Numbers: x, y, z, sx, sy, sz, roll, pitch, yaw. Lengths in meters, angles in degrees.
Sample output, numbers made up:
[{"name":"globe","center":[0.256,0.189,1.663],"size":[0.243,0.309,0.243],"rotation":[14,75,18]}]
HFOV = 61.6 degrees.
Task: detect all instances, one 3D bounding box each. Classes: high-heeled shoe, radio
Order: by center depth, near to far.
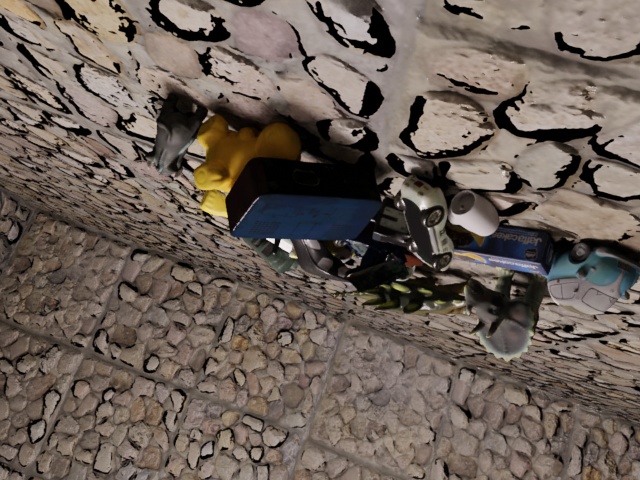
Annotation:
[{"name":"radio","center":[-0.023,-0.060,0.853],"size":[0.229,0.073,0.131],"rotation":[0,150,-28]},{"name":"high-heeled shoe","center":[-0.002,-0.003,1.152],"size":[0.248,0.145,0.086],"rotation":[25,167,-30]}]

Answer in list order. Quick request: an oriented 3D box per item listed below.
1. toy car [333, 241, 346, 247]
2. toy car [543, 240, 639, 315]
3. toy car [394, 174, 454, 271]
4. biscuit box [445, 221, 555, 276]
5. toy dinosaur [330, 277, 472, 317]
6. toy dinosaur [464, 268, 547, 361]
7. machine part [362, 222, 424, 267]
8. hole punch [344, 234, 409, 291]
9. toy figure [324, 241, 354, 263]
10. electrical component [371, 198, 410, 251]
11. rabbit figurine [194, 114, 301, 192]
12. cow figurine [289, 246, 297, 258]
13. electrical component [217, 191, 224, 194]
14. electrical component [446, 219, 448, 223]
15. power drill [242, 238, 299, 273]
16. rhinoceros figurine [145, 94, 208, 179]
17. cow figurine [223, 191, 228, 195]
[{"name":"toy car","center":[0.001,-0.050,1.062],"size":[0.089,0.053,0.202],"rotation":[64,-168,28]},{"name":"toy car","center":[0.426,0.068,0.871],"size":[0.109,0.103,0.162],"rotation":[25,164,-15]},{"name":"toy car","center":[0.173,-0.022,0.871],"size":[0.074,0.056,0.201],"rotation":[39,164,39]},{"name":"biscuit box","center":[0.292,0.009,0.923],"size":[0.203,0.059,0.062],"rotation":[10,163,37]},{"name":"toy dinosaur","center":[0.214,0.138,1.350],"size":[0.198,0.105,0.472],"rotation":[7,169,-34]},{"name":"toy dinosaur","center":[0.401,0.171,1.129],"size":[0.131,0.192,0.404],"rotation":[15,165,29]},{"name":"machine part","center":[0.145,0.005,1.142],"size":[0.179,0.056,0.179],"rotation":[19,166,5]},{"name":"hole punch","center":[0.109,0.035,1.061],"size":[0.116,0.092,0.142],"rotation":[-16,150,13]},{"name":"toy figure","center":[0.009,-0.016,1.213],"size":[0.180,0.089,0.082],"rotation":[32,175,-11]},{"name":"electrical component","center":[0.121,-0.034,0.979],"size":[0.119,0.075,0.047],"rotation":[14,165,8]},{"name":"rabbit figurine","center":[-0.095,-0.128,0.857],"size":[0.173,0.122,0.162],"rotation":[-16,148,38]},{"name":"cow figurine","center":[0.005,0.006,1.315],"size":[0.068,0.098,0.167],"rotation":[4,178,43]},{"name":"electrical component","center":[-0.154,-0.116,1.102],"size":[0.134,0.058,0.115],"rotation":[26,164,-22]},{"name":"electrical component","center":[0.179,-0.054,0.924],"size":[0.094,0.021,0.063],"rotation":[19,167,4]},{"name":"power drill","center":[-0.141,0.006,1.480],"size":[0.232,0.086,0.207],"rotation":[43,177,24]},{"name":"rhinoceros figurine","center":[-0.251,-0.168,0.927],"size":[0.073,0.112,0.190],"rotation":[22,159,-15]},{"name":"cow figurine","center":[-0.143,-0.095,1.002],"size":[0.086,0.127,0.194],"rotation":[-117,10,-58]}]
